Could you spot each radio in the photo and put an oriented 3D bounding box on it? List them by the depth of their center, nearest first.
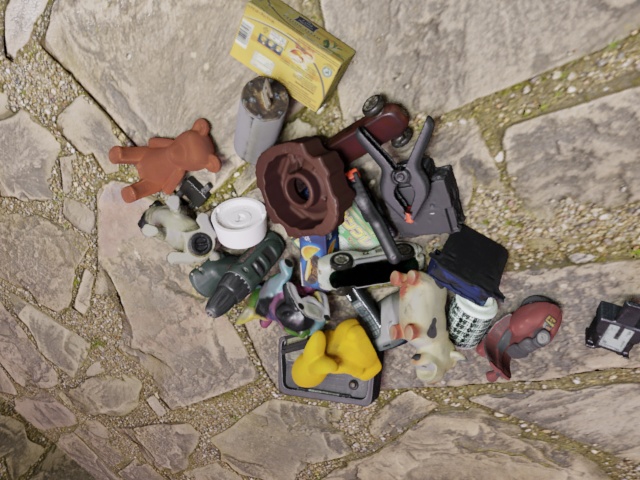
[{"bbox_3d":[0.021,0.284,1.186,0.230,0.073,0.131,2,87,24],"label":"radio"}]

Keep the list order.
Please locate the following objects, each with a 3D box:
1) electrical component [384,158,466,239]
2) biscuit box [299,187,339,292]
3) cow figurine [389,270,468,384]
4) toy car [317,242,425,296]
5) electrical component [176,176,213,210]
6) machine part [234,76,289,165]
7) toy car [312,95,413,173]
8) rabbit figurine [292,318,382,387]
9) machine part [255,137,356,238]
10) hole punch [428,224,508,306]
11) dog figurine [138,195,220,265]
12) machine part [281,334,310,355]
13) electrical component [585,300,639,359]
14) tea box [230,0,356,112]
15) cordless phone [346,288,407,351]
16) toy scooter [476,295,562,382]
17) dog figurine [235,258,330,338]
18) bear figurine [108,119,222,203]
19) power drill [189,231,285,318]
[{"bbox_3d":[0.170,-0.071,0.898,0.115,0.058,0.134,-9,119,30],"label":"electrical component"},{"bbox_3d":[-0.002,-0.003,1.014,0.059,0.063,0.202,11,124,23],"label":"biscuit box"},{"bbox_3d":[0.191,0.152,0.947,0.127,0.195,0.085,7,167,-26],"label":"cow figurine"},{"bbox_3d":[0.094,0.051,0.990,0.202,0.056,0.073,-9,122,-6],"label":"toy car"},{"bbox_3d":[-0.264,-0.103,1.126,0.063,0.021,0.094,46,132,-9],"label":"electrical component"},{"bbox_3d":[-0.101,-0.193,0.891,0.079,0.079,0.243,35,160,0],"label":"machine part"},{"bbox_3d":[0.058,-0.165,0.889,0.089,0.053,0.202,36,138,-29],"label":"toy car"},{"bbox_3d":[0.022,0.236,1.052,0.173,0.162,0.122,-27,71,2],"label":"rabbit figurine"},{"bbox_3d":[-0.027,-0.087,0.898,0.180,0.056,0.179,19,124,30],"label":"machine part"},{"bbox_3d":[0.244,0.052,0.918,0.142,0.116,0.092,33,141,2],"label":"hole punch"},{"bbox_3d":[-0.299,-0.015,1.146,0.172,0.121,0.191,51,166,-13],"label":"dog figurine"},{"bbox_3d":[-0.032,0.197,1.151,0.084,0.139,0.039,-27,102,23],"label":"machine part"},{"bbox_3d":[0.494,0.135,0.887,0.075,0.048,0.119,15,129,17],"label":"electrical component"},{"bbox_3d":[-0.044,-0.291,0.837,0.170,0.068,0.098,35,133,-1],"label":"tea box"},{"bbox_3d":[0.111,0.120,1.051,0.184,0.089,0.146,52,153,4],"label":"cordless phone"},{"bbox_3d":[0.342,0.182,0.944,0.075,0.135,0.184,42,131,-4],"label":"toy scooter"},{"bbox_3d":[-0.088,0.149,1.131,0.108,0.192,0.219,13,137,-37],"label":"dog figurine"},{"bbox_3d":[-0.293,-0.152,1.036,0.196,0.132,0.120,-12,96,41],"label":"bear figurine"},{"bbox_3d":[-0.189,0.072,1.096,0.086,0.232,0.207,52,147,-14],"label":"power drill"}]
